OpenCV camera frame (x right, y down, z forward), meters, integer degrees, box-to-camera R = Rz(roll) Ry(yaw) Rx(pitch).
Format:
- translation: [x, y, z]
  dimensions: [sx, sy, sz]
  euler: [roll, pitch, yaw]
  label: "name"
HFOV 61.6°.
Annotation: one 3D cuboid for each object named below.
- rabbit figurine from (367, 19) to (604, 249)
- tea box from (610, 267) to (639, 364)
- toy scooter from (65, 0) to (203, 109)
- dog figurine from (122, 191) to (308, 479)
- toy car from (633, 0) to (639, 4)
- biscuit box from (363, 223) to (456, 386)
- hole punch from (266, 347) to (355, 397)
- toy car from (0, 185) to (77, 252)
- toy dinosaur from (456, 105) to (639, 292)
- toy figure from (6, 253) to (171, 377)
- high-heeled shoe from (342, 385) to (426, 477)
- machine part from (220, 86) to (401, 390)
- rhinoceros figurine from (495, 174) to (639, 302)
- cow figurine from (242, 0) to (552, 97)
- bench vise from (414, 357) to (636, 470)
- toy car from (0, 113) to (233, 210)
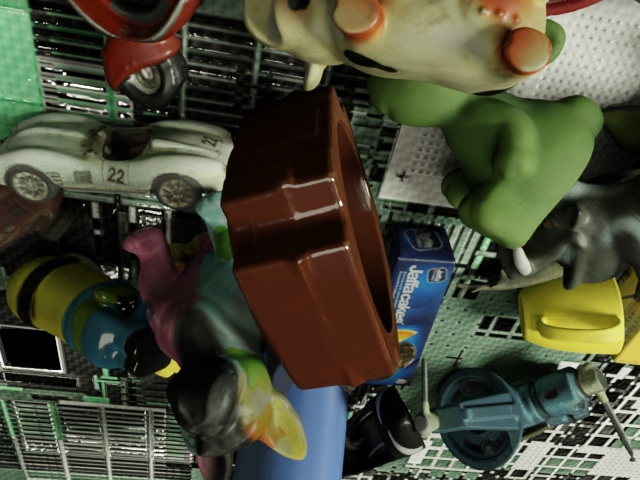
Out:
- translation: [0.123, -0.099, 0.418]
  dimensions: [0.170, 0.121, 0.159]
  euler: [35, 117, -8]
  label: "rabbit figurine"
- translation: [0.416, 0.091, 0.606]
  dimensions: [0.170, 0.068, 0.098]
  euler: [7, 129, -6]
  label: "tea box"
- translation: [-0.124, -0.189, 0.362]
  dimensions: [0.135, 0.075, 0.184]
  euler: [35, 121, -17]
  label: "toy scooter"
- translation: [-0.078, 0.084, 0.458]
  dimensions: [0.108, 0.219, 0.191]
  euler: [-21, 166, 6]
  label: "dog figurine"
- translation: [0.240, -0.205, 0.343]
  dimensions: [0.103, 0.109, 0.161]
  euler: [-7, 122, 26]
  label: "toy car"
- translation: [0.088, 0.076, 0.588]
  dimensions: [0.063, 0.059, 0.202]
  euler: [5, 128, -6]
  label: "biscuit box"
- translation: [-0.024, 0.101, 0.566]
  dimensions: [0.092, 0.142, 0.115]
  euler: [-14, 140, 14]
  label: "hole punch"
- translation: [-0.329, -0.007, 0.516]
  dimensions: [0.202, 0.053, 0.089]
  euler: [-28, 128, 18]
  label: "toy car"
- translation: [0.337, -0.057, 0.469]
  dimensions: [0.198, 0.105, 0.471]
  euler: [33, 123, -16]
  label: "toy dinosaur"
- translation: [-0.222, 0.068, 0.518]
  dimensions: [0.089, 0.180, 0.082]
  euler: [23, 92, -61]
  label: "toy figure"
- translation: [0.049, 0.259, 0.685]
  dimensions: [0.145, 0.086, 0.248]
  euler: [-26, 156, -5]
  label: "high-heeled shoe"
- translation: [-0.001, -0.001, 0.433]
  dimensions: [0.087, 0.201, 0.201]
  euler: [-15, 128, 12]
  label: "machine part"
- translation: [0.236, -0.010, 0.428]
  dimensions: [0.190, 0.073, 0.112]
  euler: [-29, 118, 38]
  label: "rhinoceros figurine"
- translation: [0.044, -0.142, 0.348]
  dimensions: [0.195, 0.127, 0.085]
  euler: [12, 91, 7]
  label: "cow figurine"
- translation: [0.213, 0.204, 0.637]
  dimensions: [0.240, 0.129, 0.224]
  euler: [12, 154, -40]
  label: "bench vise"
- translation: [-0.174, -0.070, 0.454]
  dimensions: [0.202, 0.073, 0.056]
  euler: [3, 132, -4]
  label: "toy car"
